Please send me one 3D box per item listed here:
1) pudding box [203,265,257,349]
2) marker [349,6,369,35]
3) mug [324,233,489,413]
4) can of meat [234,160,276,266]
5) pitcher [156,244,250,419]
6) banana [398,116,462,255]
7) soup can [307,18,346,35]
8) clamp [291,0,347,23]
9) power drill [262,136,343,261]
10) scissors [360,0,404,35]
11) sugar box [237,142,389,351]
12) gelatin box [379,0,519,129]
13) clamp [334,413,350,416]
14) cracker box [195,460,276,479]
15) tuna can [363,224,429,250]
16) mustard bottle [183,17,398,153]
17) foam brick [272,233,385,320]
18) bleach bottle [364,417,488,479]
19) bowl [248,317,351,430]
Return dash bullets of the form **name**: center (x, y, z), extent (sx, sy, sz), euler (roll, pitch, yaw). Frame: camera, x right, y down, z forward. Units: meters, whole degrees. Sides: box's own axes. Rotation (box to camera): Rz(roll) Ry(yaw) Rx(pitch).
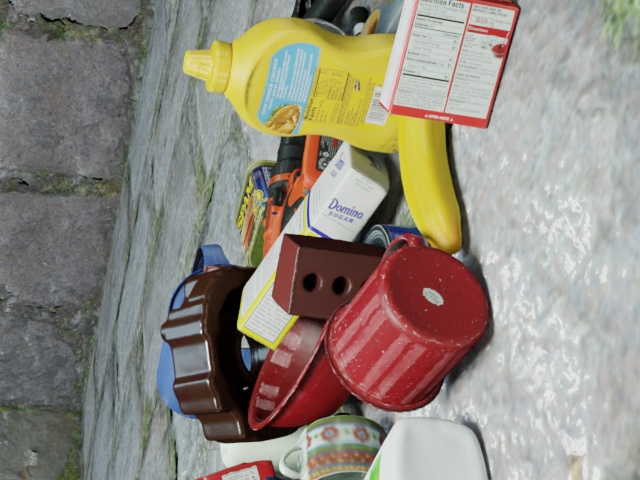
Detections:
- **pudding box**: center (-0.075, 0.073, 1.126), extent (0.039, 0.113, 0.090), euler (-108, 29, -47)
- **marker**: center (0.042, -0.175, 0.992), extent (0.020, 0.020, 0.121), euler (114, 156, -47)
- **mug**: center (0.060, 0.047, 0.726), extent (0.082, 0.093, 0.117), euler (123, 154, -48)
- **can of meat**: center (-0.057, -0.025, 1.207), extent (0.084, 0.057, 0.102), euler (-108, 29, -51)
- **pitcher**: center (-0.131, 0.123, 1.281), extent (0.149, 0.145, 0.243), euler (-55, -1, -28)
- **banana**: center (0.082, -0.080, 0.789), extent (0.070, 0.037, 0.198), euler (140, 134, -69)
- **soup can**: center (-0.005, -0.181, 1.041), extent (0.102, 0.068, 0.068), euler (-104, 23, -76)
- **clamp**: center (-0.012, -0.231, 1.165), extent (0.164, 0.036, 0.210), euler (-106, 26, -52)
- **power drill**: center (-0.009, -0.067, 1.060), extent (0.188, 0.057, 0.184), euler (125, 152, -62)
- **scissors**: center (0.070, -0.207, 0.899), extent (0.096, 0.016, 0.202), euler (-94, 27, -53)
- **sugar box**: center (-0.006, 0.001, 0.920), extent (0.176, 0.048, 0.093), euler (-52, 13, 19)
- **gelatin box**: center (0.087, -0.125, 0.725), extent (0.030, 0.073, 0.089), euler (-116, 36, -64)
- **clamp**: center (0.000, 0.241, 0.930), extent (0.172, 0.039, 0.120), euler (106, 177, -47)
- **cracker box**: center (-0.060, 0.312, 0.960), extent (0.164, 0.072, 0.214), euler (135, 119, -67)
- **tuna can**: center (0.056, 0.030, 0.838), extent (0.086, 0.033, 0.086), euler (-174, 90, -74)
- **mustard bottle**: center (-0.014, -0.128, 0.857), extent (0.058, 0.191, 0.096), euler (-106, 27, -52)
- **foam brick**: center (0.010, 0.028, 0.794), extent (0.051, 0.078, 0.053), euler (-138, 56, -72)
- **bleach bottle**: center (0.044, 0.228, 0.754), extent (0.251, 0.068, 0.102), euler (112, 163, -47)
- **bowl**: center (0.000, 0.099, 0.913), extent (0.162, 0.055, 0.162), euler (-58, 12, 19)
